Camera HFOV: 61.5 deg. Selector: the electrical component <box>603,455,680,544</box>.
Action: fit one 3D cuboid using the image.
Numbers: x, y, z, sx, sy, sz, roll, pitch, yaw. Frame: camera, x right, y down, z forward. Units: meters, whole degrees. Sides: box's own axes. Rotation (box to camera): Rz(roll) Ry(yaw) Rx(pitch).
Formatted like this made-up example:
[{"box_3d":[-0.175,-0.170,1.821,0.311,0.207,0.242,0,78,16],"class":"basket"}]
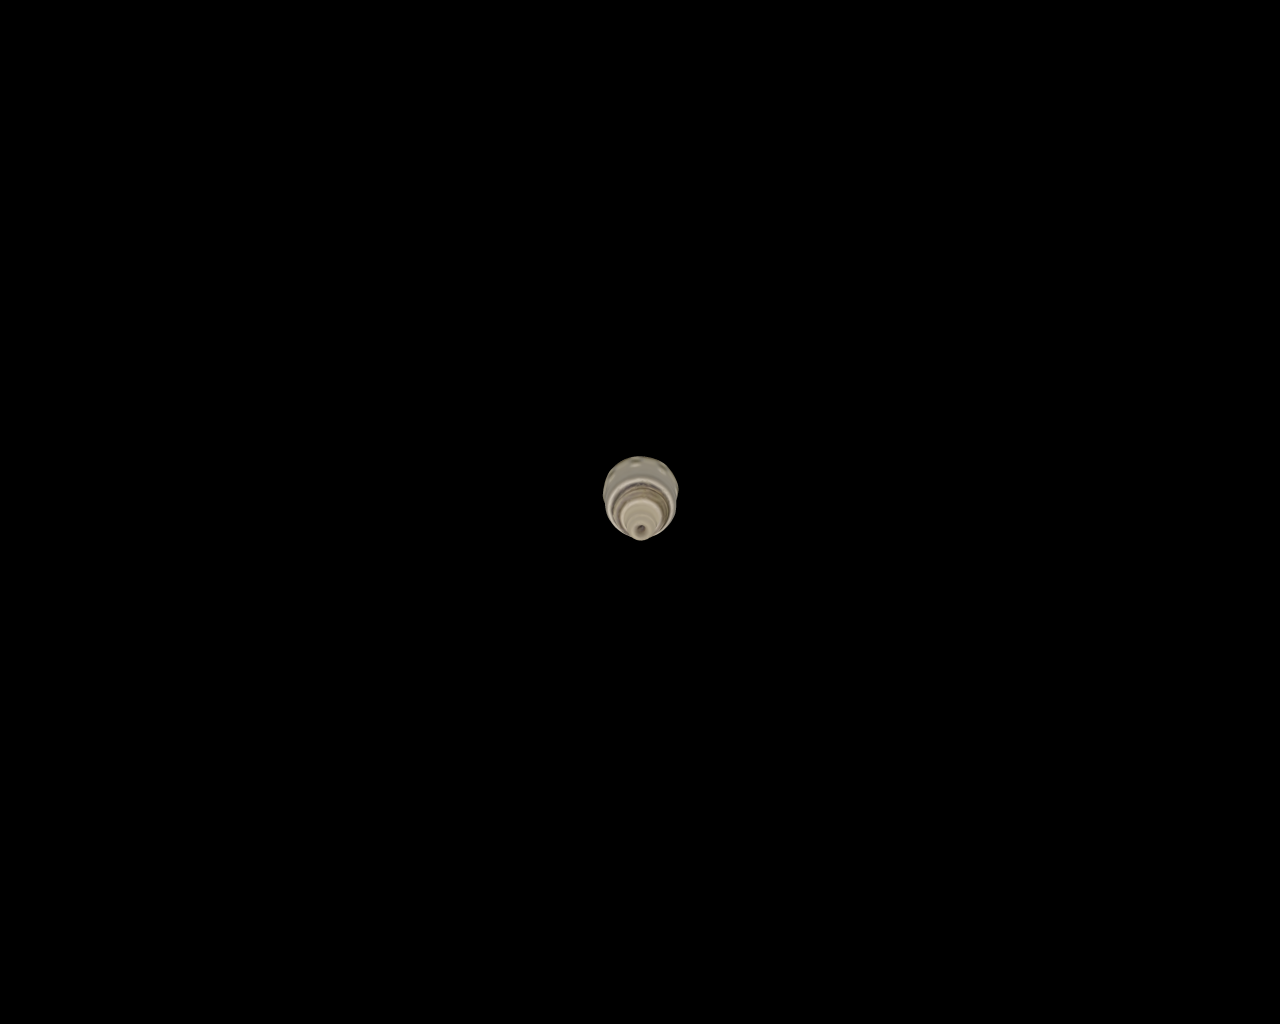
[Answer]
[{"box_3d":[0.001,-0.003,0.650,0.048,0.048,0.062,0,27,0],"class":"electrical component"}]
